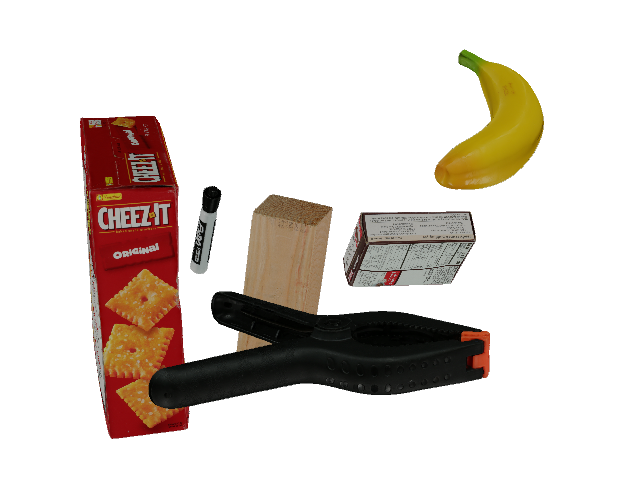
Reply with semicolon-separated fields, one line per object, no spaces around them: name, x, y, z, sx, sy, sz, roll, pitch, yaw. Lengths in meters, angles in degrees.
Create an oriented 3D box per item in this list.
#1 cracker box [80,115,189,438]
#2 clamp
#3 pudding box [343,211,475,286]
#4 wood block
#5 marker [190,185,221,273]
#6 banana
cracker box;-0.151;0.025;0.865;0.072;0.214;0.164;-5;26;-13
clamp;0.004;0.068;0.705;0.210;0.036;0.164;-1;17;2
pudding box;0.086;0.009;1.046;0.113;0.039;0.090;-3;-31;-13
wood block;-0.050;0.054;1.450;0.090;0.206;0.090;12;22;11
marker;-0.121;-0.011;1.122;0.020;0.020;0.121;0;-43;-16
banana;0.123;-0.080;0.754;0.069;0.037;0.197;9;32;7
